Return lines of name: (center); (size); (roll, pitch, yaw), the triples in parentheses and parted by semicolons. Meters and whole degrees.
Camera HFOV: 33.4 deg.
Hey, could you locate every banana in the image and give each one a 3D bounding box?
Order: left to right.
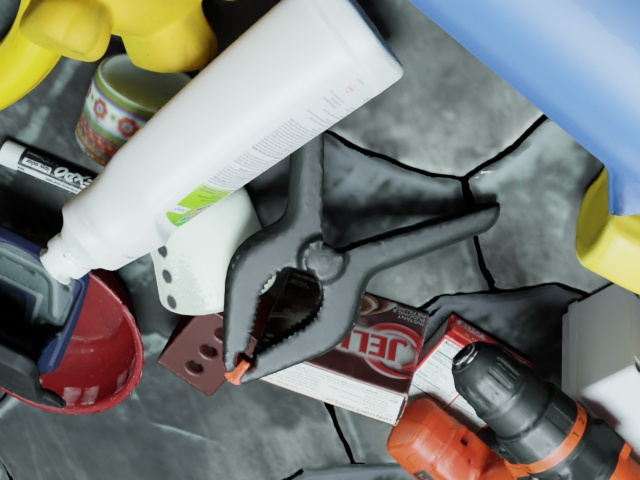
banana: (-0.222, -0.129, 0.735); (0.069, 0.037, 0.198); (45, 124, -10)

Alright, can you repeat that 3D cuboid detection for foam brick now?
foam brick: (-0.078, 0.070, 0.816); (0.053, 0.051, 0.078); (35, 125, -9)

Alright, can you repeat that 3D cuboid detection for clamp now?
clamp: (-0.005, 0.001, 0.708); (0.164, 0.036, 0.210); (43, 90, -9)

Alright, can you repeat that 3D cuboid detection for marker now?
marker: (-0.179, -0.042, 0.790); (0.121, 0.020, 0.020); (23, 126, 0)

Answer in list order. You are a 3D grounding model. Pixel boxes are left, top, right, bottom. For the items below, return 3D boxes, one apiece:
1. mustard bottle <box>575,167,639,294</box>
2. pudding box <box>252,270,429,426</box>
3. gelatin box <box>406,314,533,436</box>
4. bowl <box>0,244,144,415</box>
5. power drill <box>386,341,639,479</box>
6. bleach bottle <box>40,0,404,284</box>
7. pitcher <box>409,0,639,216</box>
mustard bottle: (0.255, 0.022, 0.663); (0.191, 0.096, 0.058); (26, 124, -3)
pudding box: (0.016, 0.076, 0.770); (0.113, 0.090, 0.039); (16, 127, 6)
gelatin box: (0.104, 0.107, 0.803); (0.073, 0.030, 0.089); (32, 126, -5)
bowl: (-0.206, 0.060, 0.843); (0.162, 0.055, 0.162); (8, 124, 11)
power drill: (0.121, 0.140, 0.712); (0.184, 0.057, 0.188); (45, 157, -11)
bleach bottle: (-0.072, -0.056, 0.646); (0.251, 0.102, 0.068); (-36, 76, 11)
pitcher: (0.143, -0.144, 0.576); (0.243, 0.149, 0.145); (36, 146, -6)
